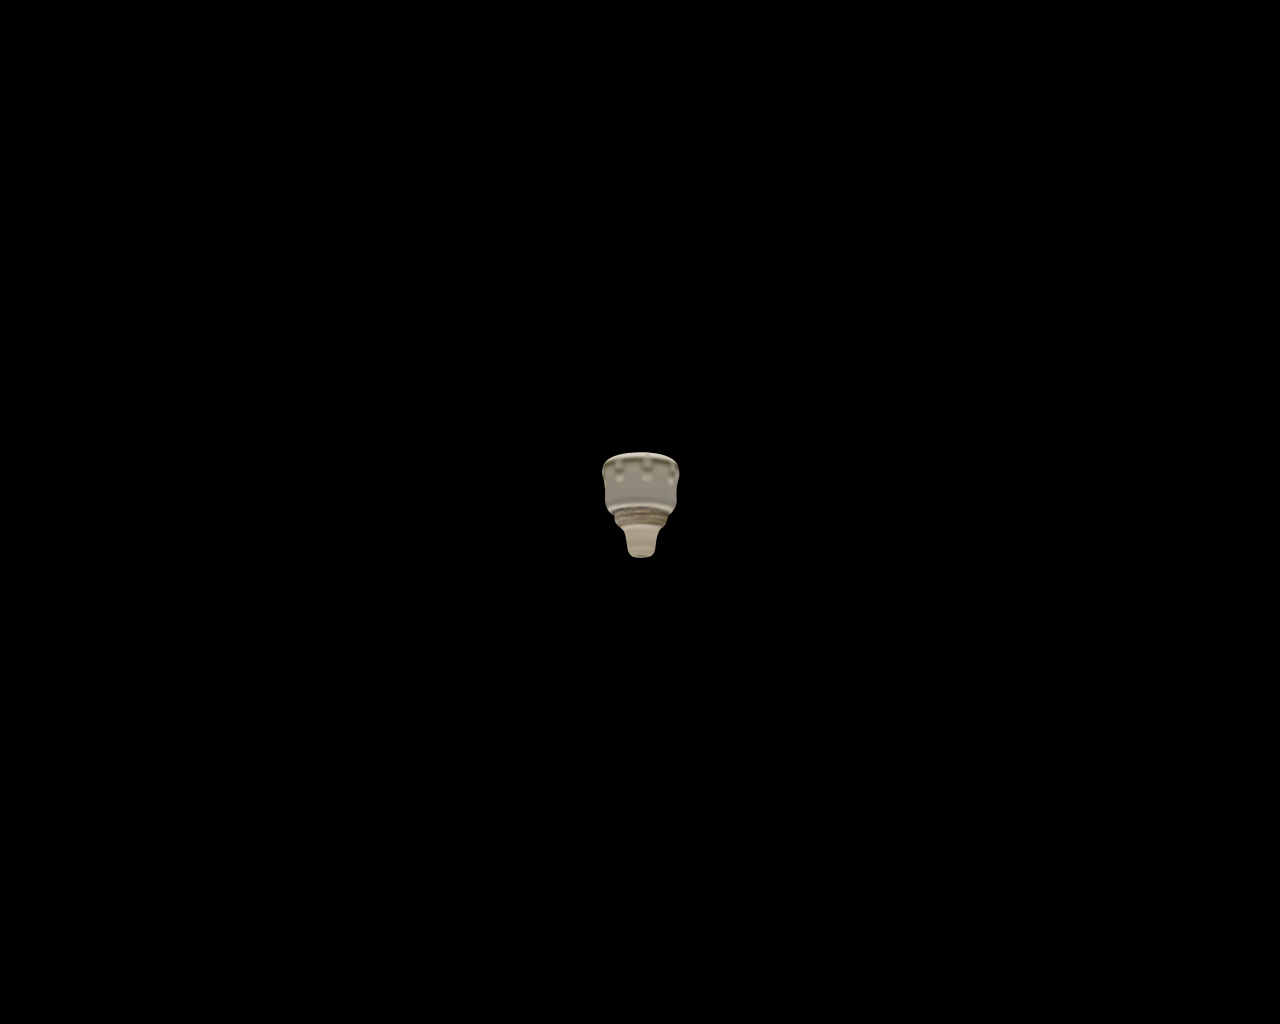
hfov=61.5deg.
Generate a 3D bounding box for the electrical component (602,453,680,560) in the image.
[{"bbox_3d":[0.001,-0.003,0.650,0.048,0.062,0.048,0,-11,0],"label":"electrical component"}]
